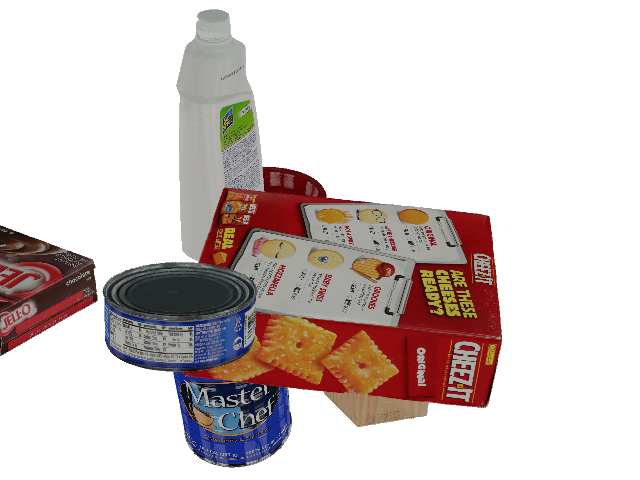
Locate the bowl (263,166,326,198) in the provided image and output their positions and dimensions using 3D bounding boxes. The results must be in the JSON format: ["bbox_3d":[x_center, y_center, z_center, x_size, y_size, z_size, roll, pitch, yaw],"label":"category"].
[{"bbox_3d":[-0.074,-0.032,1.330,0.162,0.055,0.162,0,31,0],"label":"bowl"}]

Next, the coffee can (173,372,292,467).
[{"bbox_3d":[-0.081,0.119,0.961,0.103,0.140,0.103,-2,39,2],"label":"coffee can"}]

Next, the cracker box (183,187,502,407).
[{"bbox_3d":[0.018,0.039,0.785,0.213,0.072,0.164,6,33,2],"label":"cracker box"}]

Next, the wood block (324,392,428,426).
[{"bbox_3d":[0.065,0.084,1.155,0.090,0.206,0.091,-5,19,-23],"label":"wood block"}]

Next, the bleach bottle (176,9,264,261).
[{"bbox_3d":[-0.095,-0.102,1.025,0.068,0.251,0.102,17,38,21],"label":"bleach bottle"}]

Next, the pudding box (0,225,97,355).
[{"bbox_3d":[-0.227,0.031,0.743,0.114,0.039,0.089,15,30,32],"label":"pudding box"}]

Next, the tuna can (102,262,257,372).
[{"bbox_3d":[-0.079,0.042,0.601,0.086,0.034,0.086,2,18,-1],"label":"tuna can"}]
